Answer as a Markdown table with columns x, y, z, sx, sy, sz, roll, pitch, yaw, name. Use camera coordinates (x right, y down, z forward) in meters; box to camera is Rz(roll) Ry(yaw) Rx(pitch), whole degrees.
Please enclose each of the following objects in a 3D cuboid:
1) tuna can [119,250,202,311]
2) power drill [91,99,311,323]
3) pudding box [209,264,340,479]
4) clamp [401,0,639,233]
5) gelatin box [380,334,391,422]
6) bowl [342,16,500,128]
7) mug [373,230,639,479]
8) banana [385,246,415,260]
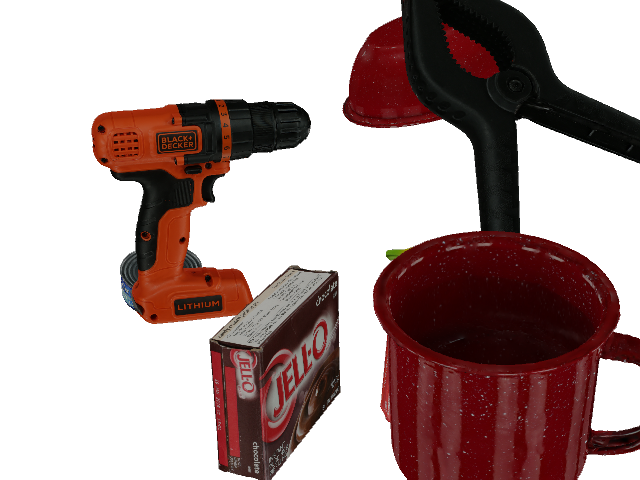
| x | y | z | sx | sy | sz | roll | pitch | yaw | name |
| --- | --- | --- | --- | --- | --- | --- | --- | --- | --- |
| -0.168 | 0.042 | 1.128 | 0.086 | 0.034 | 0.086 | 3 | 35 | -2 | tuna can |
| -0.097 | -0.028 | 0.915 | 0.184 | 0.188 | 0.057 | -5 | 19 | -14 | power drill |
| -0.025 | 0.077 | 0.651 | 0.039 | 0.090 | 0.113 | 9 | 26 | 20 | pudding box |
| 0.110 | -0.078 | 0.653 | 0.164 | 0.210 | 0.036 | -37 | -11 | -24 | clamp |
| 0.094 | 0.102 | 0.837 | 0.089 | 0.073 | 0.030 | -4 | 29 | -15 | gelatin box |
| 0.088 | -0.151 | 0.877 | 0.162 | 0.055 | 0.162 | -16 | 25 | 7 | bowl |
| 0.080 | 0.056 | 0.425 | 0.117 | 0.081 | 0.093 | 6 | 34 | 15 | mug |
| 0.114 | 0.057 | 1.075 | 0.070 | 0.037 | 0.198 | -29 | 29 | 12 | banana |
